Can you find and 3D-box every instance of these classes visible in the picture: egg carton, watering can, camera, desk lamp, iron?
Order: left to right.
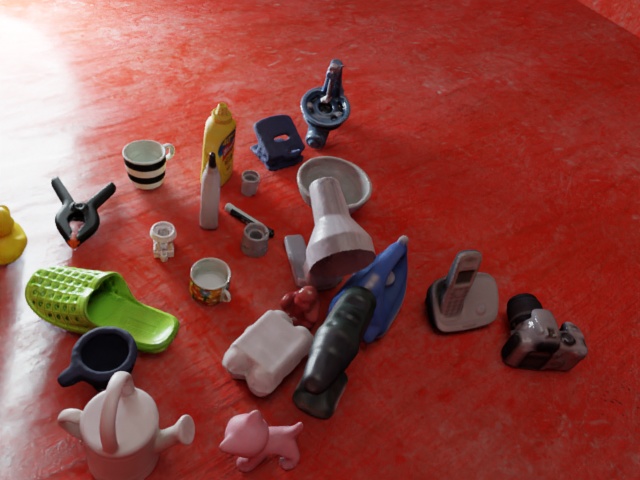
[{"bbox_3d":[-0.260,0.248,0.770,0.173,0.194,0.100,-6,50,-20],"label":"watering can"},{"bbox_3d":[-0.085,0.187,0.961,0.107,0.069,0.150,34,48,16],"label":"egg carton"},{"bbox_3d":[0.010,0.004,1.056,0.118,0.213,0.203,-5,50,-19],"label":"desk lamp"},{"bbox_3d":[0.118,0.064,1.080,0.118,0.141,0.259,29,47,12],"label":"iron"},{"bbox_3d":[0.422,0.168,1.095,0.143,0.101,0.136,7,47,-9],"label":"camera"}]

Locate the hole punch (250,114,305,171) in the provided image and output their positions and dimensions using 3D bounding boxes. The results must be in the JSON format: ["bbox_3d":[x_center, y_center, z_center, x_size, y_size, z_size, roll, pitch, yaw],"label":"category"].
[{"bbox_3d":[-0.093,-0.227,1.327,0.109,0.091,0.101,-23,57,-31],"label":"hole punch"}]

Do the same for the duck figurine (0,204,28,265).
[{"bbox_3d":[-0.562,-0.015,1.007,0.078,0.086,0.104,-1,48,-16],"label":"duck figurine"}]

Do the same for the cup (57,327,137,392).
[{"bbox_3d":[-0.333,0.199,0.865,0.091,0.095,0.118,41,51,22],"label":"cup"}]

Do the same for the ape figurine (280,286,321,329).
[{"bbox_3d":[-0.029,0.115,1.027,0.076,0.092,0.077,-21,56,-30],"label":"ape figurine"}]

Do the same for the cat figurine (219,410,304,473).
[{"bbox_3d":[-0.085,0.287,0.835,0.128,0.118,0.067,-1,48,-16],"label":"cat figurine"}]

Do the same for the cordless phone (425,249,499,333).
[{"bbox_3d":[0.285,0.086,1.074,0.148,0.185,0.094,-8,51,-22],"label":"cordless phone"}]

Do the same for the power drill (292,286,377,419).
[{"bbox_3d":[0.018,0.188,0.892,0.075,0.208,0.230,24,47,8],"label":"power drill"}]

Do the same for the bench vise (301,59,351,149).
[{"bbox_3d":[0.015,-0.359,1.389,0.121,0.220,0.207,5,47,-11],"label":"bench vise"}]

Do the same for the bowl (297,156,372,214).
[{"bbox_3d":[0.027,-0.104,1.257,0.167,0.075,0.167,8,47,-8],"label":"bowl"}]

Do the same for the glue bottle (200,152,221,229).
[{"bbox_3d":[-0.214,-0.104,1.123,0.037,0.173,0.078,1,48,-13],"label":"glue bottle"}]
